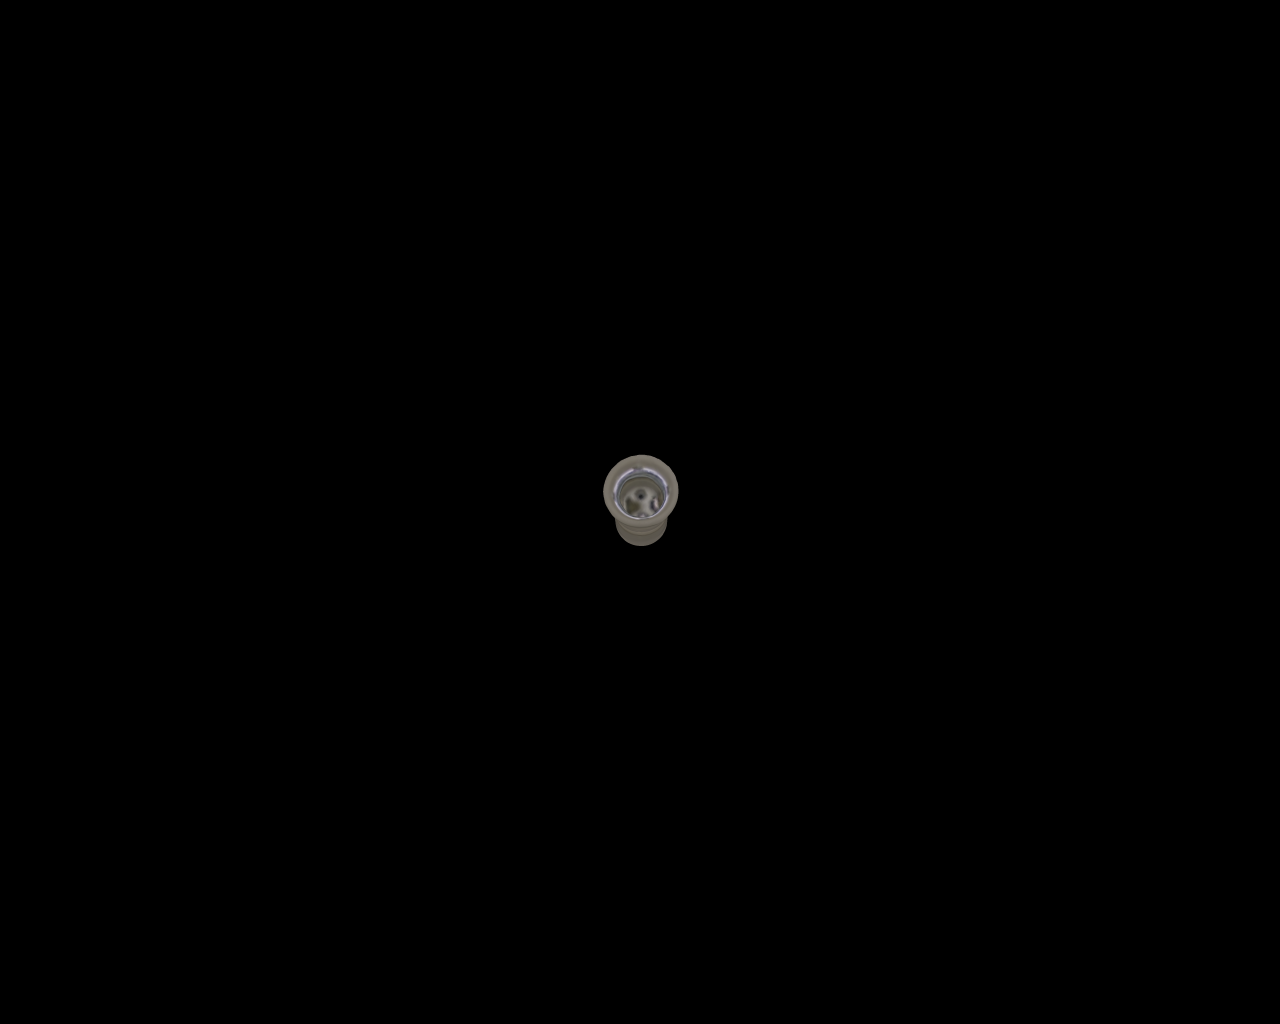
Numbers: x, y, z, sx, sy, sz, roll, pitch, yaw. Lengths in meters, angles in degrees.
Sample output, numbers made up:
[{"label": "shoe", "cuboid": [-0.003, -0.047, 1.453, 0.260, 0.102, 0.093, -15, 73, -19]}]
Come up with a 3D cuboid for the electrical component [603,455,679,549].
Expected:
[{"label": "electrical component", "cuboid": [0.001, -0.003, 0.650, 0.044, 0.044, 0.065, 0, -19, 0]}]
